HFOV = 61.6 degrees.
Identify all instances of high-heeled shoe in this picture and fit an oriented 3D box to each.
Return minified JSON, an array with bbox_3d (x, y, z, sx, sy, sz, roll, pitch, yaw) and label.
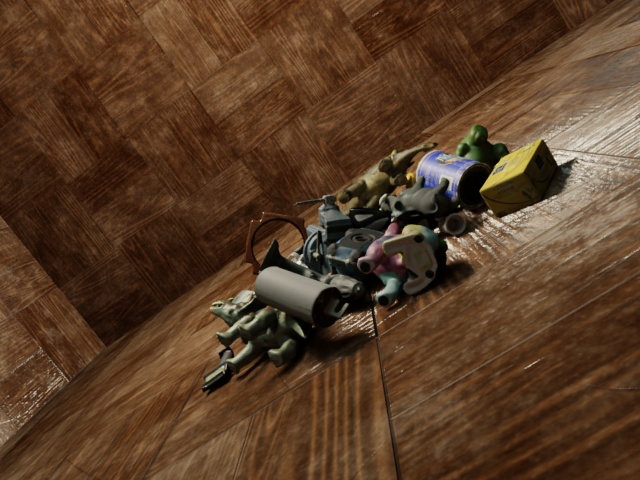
[{"bbox_3d":[0.195,-0.074,1.261,0.249,0.145,0.086,-36,9,8],"label":"high-heeled shoe"}]

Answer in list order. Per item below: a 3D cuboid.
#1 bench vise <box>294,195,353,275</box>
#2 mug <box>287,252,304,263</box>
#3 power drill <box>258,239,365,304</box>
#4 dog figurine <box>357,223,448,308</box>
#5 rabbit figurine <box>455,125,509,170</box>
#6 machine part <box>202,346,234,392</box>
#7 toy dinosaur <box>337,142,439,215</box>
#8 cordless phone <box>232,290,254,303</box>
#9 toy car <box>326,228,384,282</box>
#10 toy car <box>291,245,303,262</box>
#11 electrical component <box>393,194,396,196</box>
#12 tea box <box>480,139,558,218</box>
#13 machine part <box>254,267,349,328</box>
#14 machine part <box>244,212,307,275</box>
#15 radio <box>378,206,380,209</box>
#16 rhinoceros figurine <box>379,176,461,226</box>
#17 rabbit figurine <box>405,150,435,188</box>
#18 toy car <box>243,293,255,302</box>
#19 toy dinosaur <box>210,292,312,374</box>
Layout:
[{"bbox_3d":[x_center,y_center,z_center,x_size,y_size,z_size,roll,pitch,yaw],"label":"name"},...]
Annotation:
[{"bbox_3d":[0.007,-0.007,1.344,0.129,0.223,0.241,-19,12,-14],"label":"bench vise"},{"bbox_3d":[-0.054,0.091,1.473,0.107,0.109,0.081,-46,4,47],"label":"mug"},{"bbox_3d":[-0.021,0.073,1.124,0.232,0.207,0.086,138,152,-76],"label":"power drill"},{"bbox_3d":[0.161,0.022,1.020,0.191,0.108,0.219,-32,7,26],"label":"dog figurine"},{"bbox_3d":[0.358,-0.172,1.290,0.159,0.121,0.170,-33,23,40],"label":"rabbit figurine"},{"bbox_3d":[-0.228,0.295,1.238,0.084,0.039,0.139,-42,9,10],"label":"machine part"},{"bbox_3d":[0.142,-0.136,1.468,0.471,0.105,0.198,-35,4,38],"label":"toy dinosaur"},{"bbox_3d":[-0.139,0.179,1.425,0.184,0.088,0.146,-13,15,15],"label":"cordless phone"},{"bbox_3d":[0.087,0.042,1.178,0.109,0.102,0.161,12,30,32],"label":"toy car"},{"bbox_3d":[-0.097,0.099,1.605,0.202,0.089,0.053,-35,5,-8],"label":"toy car"},{"bbox_3d":[0.172,-0.075,1.637,0.134,0.058,0.115,-39,8,-22],"label":"electrical component"},{"bbox_3d":[0.388,-0.121,1.042,0.098,0.068,0.169,-27,13,41],"label":"tea box"},{"bbox_3d":[-0.042,0.103,0.987,0.243,0.079,0.079,16,46,45],"label":"machine part"},{"bbox_3d":[-0.131,0.019,1.696,0.201,0.201,0.087,9,-2,-4],"label":"machine part"},{"bbox_3d":[0.103,-0.009,1.485,0.230,0.073,0.131,-32,9,25],"label":"radio"},{"bbox_3d":[0.208,-0.077,1.150,0.112,0.073,0.190,-46,25,-21],"label":"rhinoceros figurine"},{"bbox_3d":[0.283,-0.150,1.457,0.173,0.122,0.162,-54,15,3],"label":"rabbit figurine"},{"bbox_3d":[-0.096,0.144,1.325,0.202,0.073,0.056,-24,32,14],"label":"toy car"},{"bbox_3d":[-0.092,0.177,1.123,0.405,0.131,0.192,-13,22,48],"label":"toy dinosaur"}]
